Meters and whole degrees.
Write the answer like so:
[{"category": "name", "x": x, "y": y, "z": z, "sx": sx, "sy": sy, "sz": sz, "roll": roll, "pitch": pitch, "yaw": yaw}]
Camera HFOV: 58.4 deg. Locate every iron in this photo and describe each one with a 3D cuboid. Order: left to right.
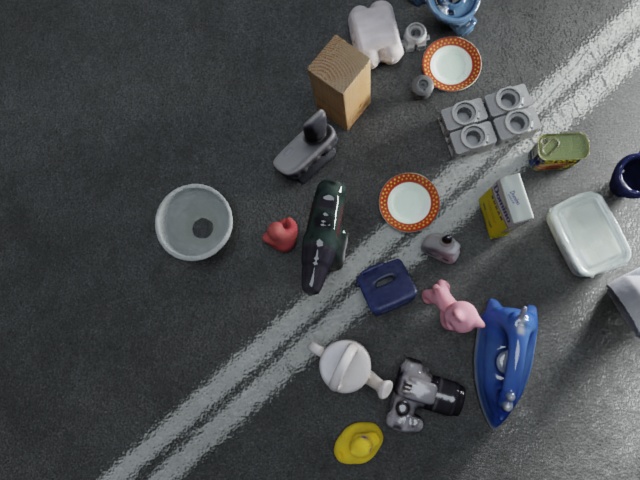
[{"category": "iron", "x": 0.365, "y": 0.245, "z": 1.107, "sx": 0.118, "sy": 0.141, "sz": 0.258, "roll": 8, "pitch": 82, "yaw": 6}]

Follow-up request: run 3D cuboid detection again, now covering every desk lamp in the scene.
[{"category": "desk lamp", "x": 0.628, "y": 0.099, "z": 1.072, "sx": 0.203, "sy": 0.213, "sz": 0.118, "roll": -28, "pitch": 80, "yaw": 0}]

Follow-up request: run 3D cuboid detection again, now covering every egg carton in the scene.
[{"category": "egg carton", "x": 0.122, "y": -0.457, "z": 1.275, "sx": 0.107, "sy": 0.069, "sz": 0.150, "roll": -13, "pitch": 80, "yaw": 2}]

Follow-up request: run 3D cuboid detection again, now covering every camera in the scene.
[{"category": "camera", "x": 0.210, "y": 0.317, "z": 1.128, "sx": 0.136, "sy": 0.101, "sz": 0.143, "roll": 15, "pitch": 82, "yaw": 7}]

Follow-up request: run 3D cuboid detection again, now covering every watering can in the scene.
[{"category": "watering can", "x": 0.056, "y": 0.245, "z": 1.105, "sx": 0.172, "sy": 0.194, "sz": 0.101, "roll": 6, "pitch": 81, "yaw": 6}]

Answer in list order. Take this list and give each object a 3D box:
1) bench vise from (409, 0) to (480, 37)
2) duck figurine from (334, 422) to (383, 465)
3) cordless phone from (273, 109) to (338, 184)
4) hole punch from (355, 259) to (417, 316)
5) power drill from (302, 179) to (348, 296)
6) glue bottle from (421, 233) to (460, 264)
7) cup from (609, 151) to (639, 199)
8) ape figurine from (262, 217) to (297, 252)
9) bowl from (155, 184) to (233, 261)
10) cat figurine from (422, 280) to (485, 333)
[{"category": "bench vise", "x": 0.249, "y": -0.541, "z": 1.202, "sx": 0.207, "sy": 0.220, "sz": 0.121, "roll": 28, "pitch": 84, "yaw": 9}, {"category": "duck figurine", "x": 0.076, "y": 0.408, "z": 1.132, "sx": 0.104, "sy": 0.086, "sz": 0.077, "roll": -28, "pitch": 80, "yaw": 0}, {"category": "cordless phone", "x": -0.035, "y": -0.202, "z": 1.188, "sx": 0.094, "sy": 0.185, "sz": 0.147, "roll": 43, "pitch": 87, "yaw": 10}, {"category": "hole punch", "x": 0.134, "y": 0.095, "z": 1.175, "sx": 0.108, "sy": 0.091, "sz": 0.101, "roll": -25, "pitch": 80, "yaw": 0}, {"category": "power drill", "x": 0.010, "y": 0.004, "z": 1.140, "sx": 0.075, "sy": 0.208, "sz": 0.230, "roll": 8, "pitch": 82, "yaw": 6}, {"category": "glue bottle", "x": 0.246, "y": 0.010, "z": 1.138, "sx": 0.078, "sy": 0.173, "sz": 0.037, "roll": 28, "pitch": 84, "yaw": 9}, {"category": "cup", "x": 0.636, "y": -0.134, "z": 1.169, "sx": 0.091, "sy": 0.095, "sz": 0.118, "roll": 19, "pitch": 83, "yaw": 8}, {"category": "ape figurine", "x": -0.086, "y": -0.014, "z": 1.210, "sx": 0.078, "sy": 0.092, "sz": 0.076, "roll": -15, "pitch": 80, "yaw": 2}, {"category": "bowl", "x": -0.264, "y": -0.033, "z": 1.236, "sx": 0.167, "sy": 0.075, "sz": 0.167, "roll": -1, "pitch": 81, "yaw": 5}, {"category": "cat figurine", "x": 0.266, "y": 0.137, "z": 1.144, "sx": 0.067, "sy": 0.118, "sz": 0.127, "roll": -38, "pitch": 80, "yaw": -2}]
